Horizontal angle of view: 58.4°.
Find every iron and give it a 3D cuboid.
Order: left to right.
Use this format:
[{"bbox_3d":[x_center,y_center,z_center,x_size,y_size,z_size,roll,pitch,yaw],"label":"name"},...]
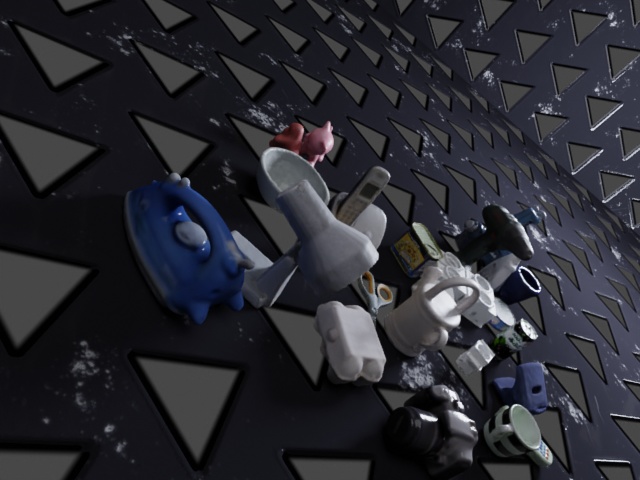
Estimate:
[{"bbox_3d":[-0.195,-0.012,0.840,0.258,0.141,0.119,54,33,14],"label":"iron"}]

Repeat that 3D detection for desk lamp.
[{"bbox_3d":[-0.042,0.018,0.910,0.203,0.213,0.118,42,32,-3],"label":"desk lamp"}]

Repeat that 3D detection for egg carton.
[{"bbox_3d":[0.047,0.174,0.967,0.108,0.069,0.150,16,42,-38],"label":"egg carton"}]

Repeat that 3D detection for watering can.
[{"bbox_3d":[0.218,0.126,1.097,0.101,0.193,0.172,10,45,-42],"label":"watering can"}]

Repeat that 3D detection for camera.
[{"bbox_3d":[0.182,0.302,0.944,0.137,0.100,0.143,26,36,-27],"label":"camera"}]

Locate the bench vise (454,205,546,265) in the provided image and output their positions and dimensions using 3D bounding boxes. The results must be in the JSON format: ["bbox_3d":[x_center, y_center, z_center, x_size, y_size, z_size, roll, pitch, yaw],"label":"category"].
[{"bbox_3d":[0.488,-0.014,1.537,0.208,0.219,0.121,6,49,-45],"label":"bench vise"}]

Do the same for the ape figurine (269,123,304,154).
[{"bbox_3d":[-0.068,-0.222,1.269,0.078,0.092,0.076,7,47,-44],"label":"ape figurine"}]

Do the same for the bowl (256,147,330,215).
[{"bbox_3d":[-0.066,-0.103,1.151,0.168,0.074,0.167,29,35,-23],"label":"bowl"}]

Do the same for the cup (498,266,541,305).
[{"bbox_3d":[0.514,0.123,1.527,0.118,0.094,0.092,38,32,-10],"label":"cup"}]

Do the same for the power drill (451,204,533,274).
[{"bbox_3d":[0.424,0.021,1.436,0.076,0.208,0.229,29,35,-23],"label":"power drill"}]

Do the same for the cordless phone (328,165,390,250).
[{"bbox_3d":[0.102,-0.066,1.194,0.148,0.184,0.094,19,40,-34],"label":"cordless phone"}]

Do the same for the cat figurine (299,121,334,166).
[{"bbox_3d":[-0.002,-0.228,1.327,0.067,0.117,0.128,41,32,-5],"label":"cat figurine"}]

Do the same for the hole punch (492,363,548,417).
[{"bbox_3d":[0.443,0.322,1.223,0.109,0.091,0.101,8,47,-44],"label":"hole punch"}]

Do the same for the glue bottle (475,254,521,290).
[{"bbox_3d":[0.470,0.070,1.464,0.037,0.173,0.078,36,33,-13],"label":"glue bottle"}]
